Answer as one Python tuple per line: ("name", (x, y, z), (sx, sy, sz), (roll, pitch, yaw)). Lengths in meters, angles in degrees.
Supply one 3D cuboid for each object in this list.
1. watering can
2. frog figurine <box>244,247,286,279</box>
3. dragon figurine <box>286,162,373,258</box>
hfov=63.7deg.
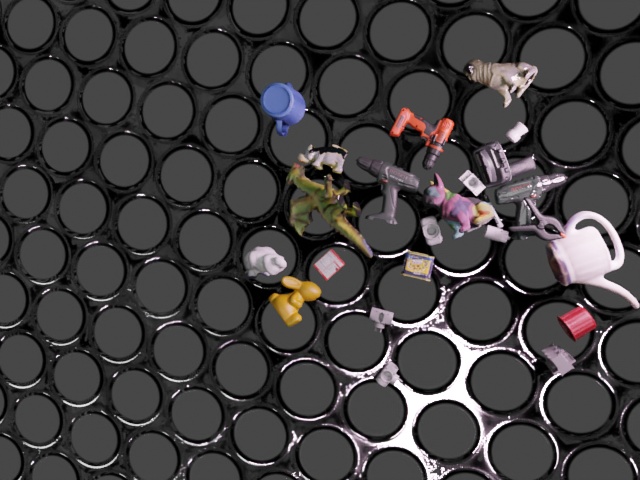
("watering can", (0.862, 0.085, 1.643), (0.223, 0.104, 0.348), (-22, -92, 11))
("frog figurine", (-0.186, 0.069, 1.793), (0.157, 0.137, 0.125), (-38, -137, 55))
("dragon figurine", (0.005, -0.091, 1.804), (0.240, 0.123, 0.410), (-22, -89, 28))
